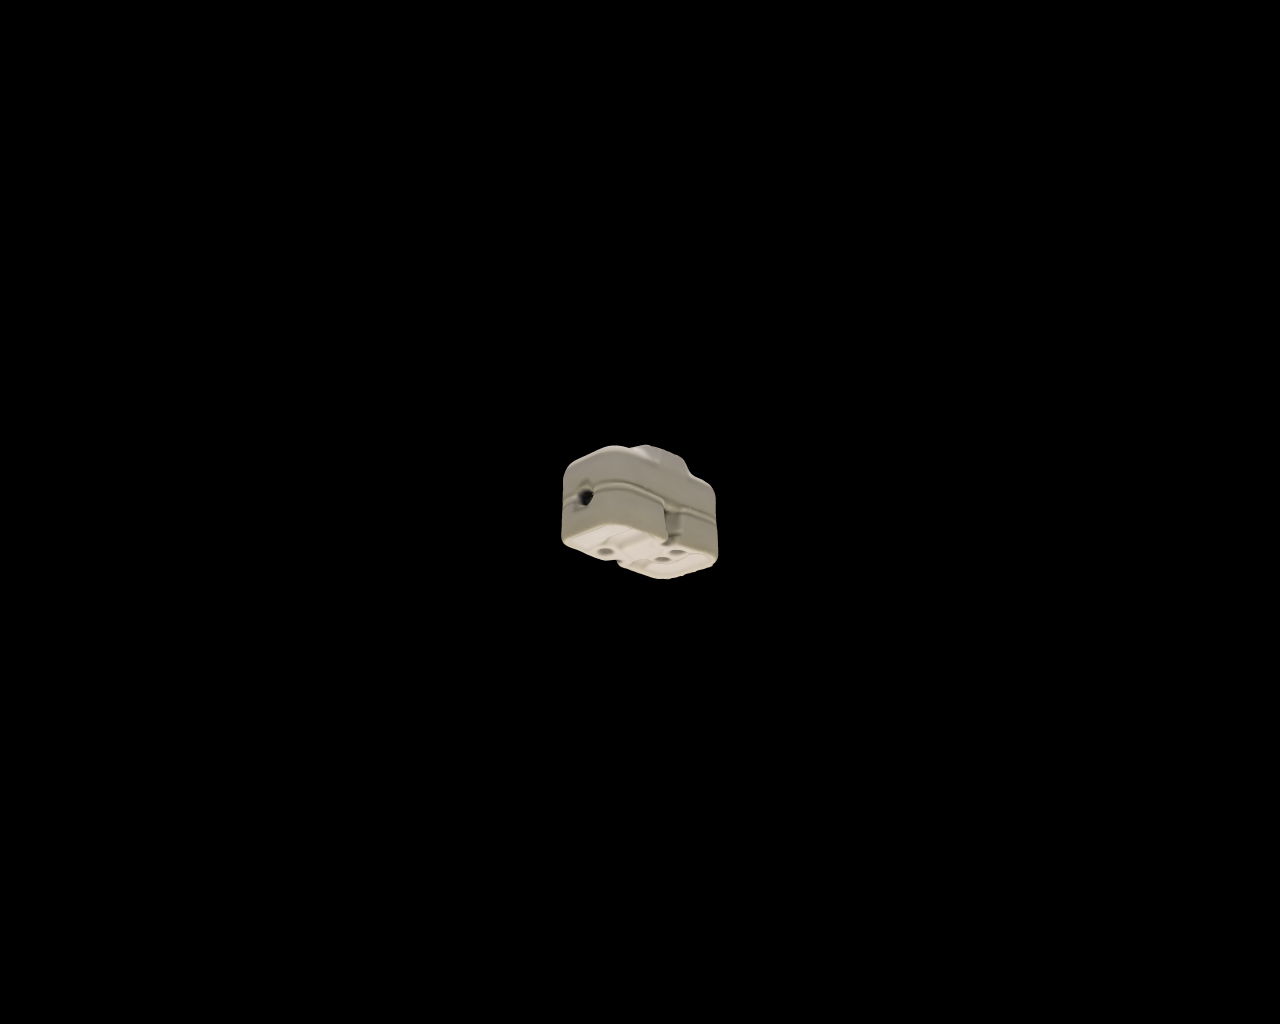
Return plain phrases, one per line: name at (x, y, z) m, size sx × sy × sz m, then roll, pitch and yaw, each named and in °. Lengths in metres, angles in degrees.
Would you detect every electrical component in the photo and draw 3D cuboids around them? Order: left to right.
electrical component at (0.001, -0.003, 0.650) m, size 0.053 × 0.059 × 0.095 m, roll -22°, pitch -31°, yaw 40°
